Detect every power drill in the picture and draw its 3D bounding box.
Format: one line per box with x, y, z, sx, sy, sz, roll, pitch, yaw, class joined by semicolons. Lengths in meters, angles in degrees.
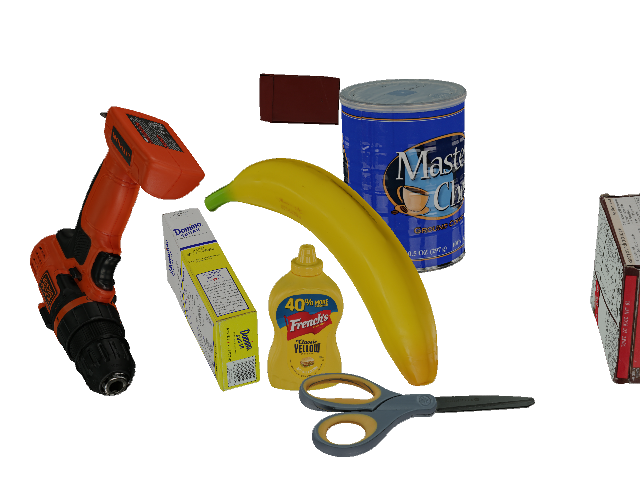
-0.162;0.004;0.840;0.057;0.188;0.185;14;25;-40;power drill

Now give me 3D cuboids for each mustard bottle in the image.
-0.019;0.097;1.374;0.096;0.192;0.058;-1;20;-7;mustard bottle

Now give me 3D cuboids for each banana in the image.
0.011;0.004;0.658;0.198;0.070;0.037;40;27;28;banana

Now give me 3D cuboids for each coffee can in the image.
0.069;-0.056;0.887;0.103;0.140;0.103;-2;19;1;coffee can

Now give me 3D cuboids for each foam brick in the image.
-0.023;-0.153;1.160;0.078;0.051;0.053;0;11;-18;foam brick

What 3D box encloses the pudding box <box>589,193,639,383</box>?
0.211;0.030;0.721;0.039;0.090;0.113;0;27;4;pudding box

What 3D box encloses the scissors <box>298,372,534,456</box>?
0.078;0.152;0.897;0.202;0.016;0.096;8;39;6;scissors

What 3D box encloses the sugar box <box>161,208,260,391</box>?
-0.108;0.054;1.041;0.048;0.093;0.176;-12;40;-17;sugar box
